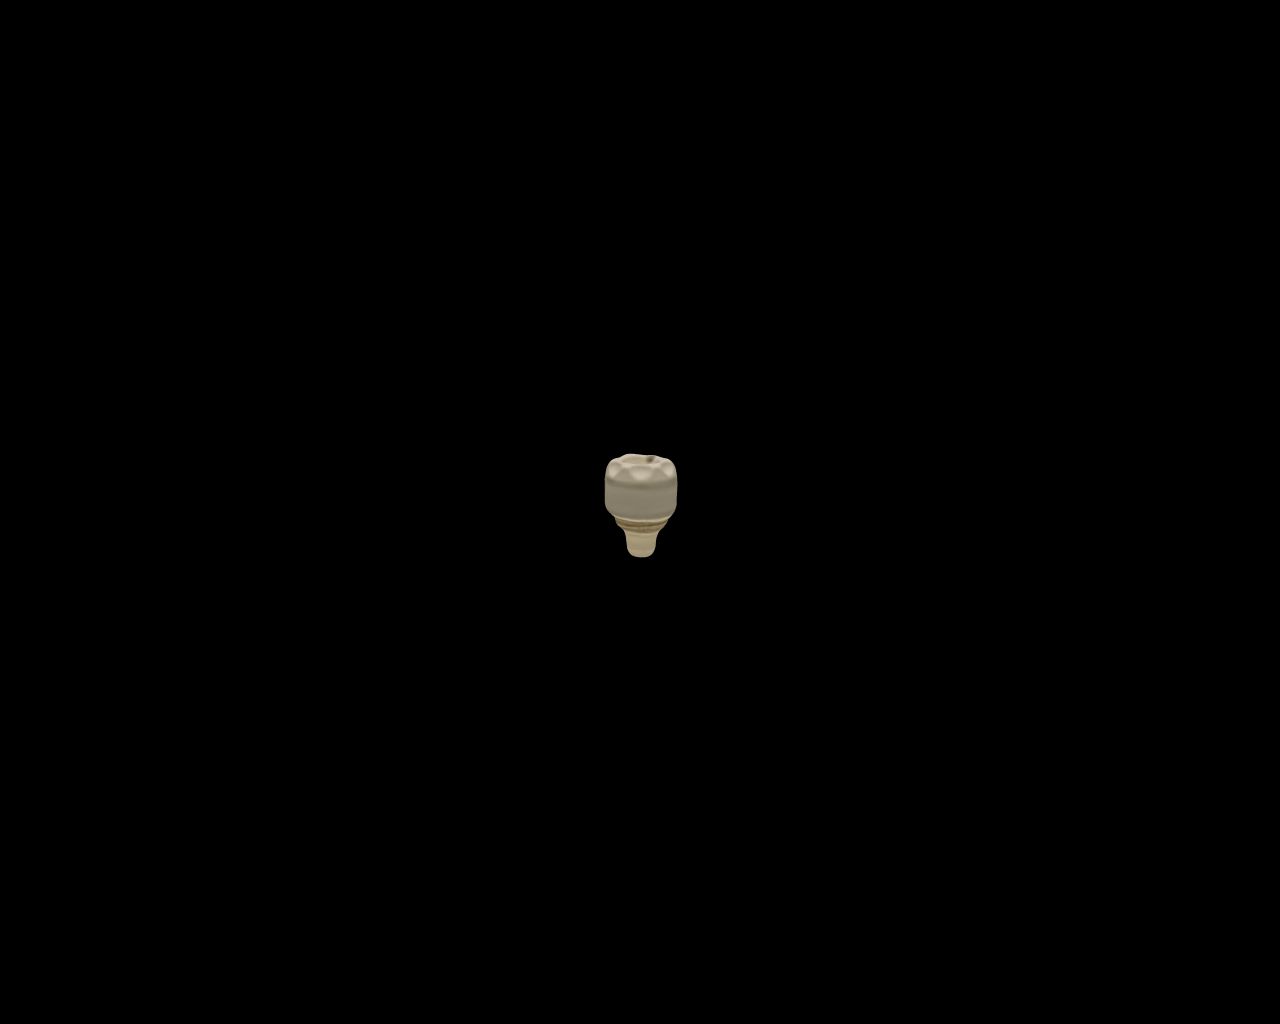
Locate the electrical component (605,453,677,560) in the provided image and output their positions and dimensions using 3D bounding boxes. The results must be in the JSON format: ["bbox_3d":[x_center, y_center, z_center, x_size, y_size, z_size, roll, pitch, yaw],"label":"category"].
[{"bbox_3d":[0.001,-0.003,0.650,0.043,0.062,0.043,0,15,0],"label":"electrical component"}]
